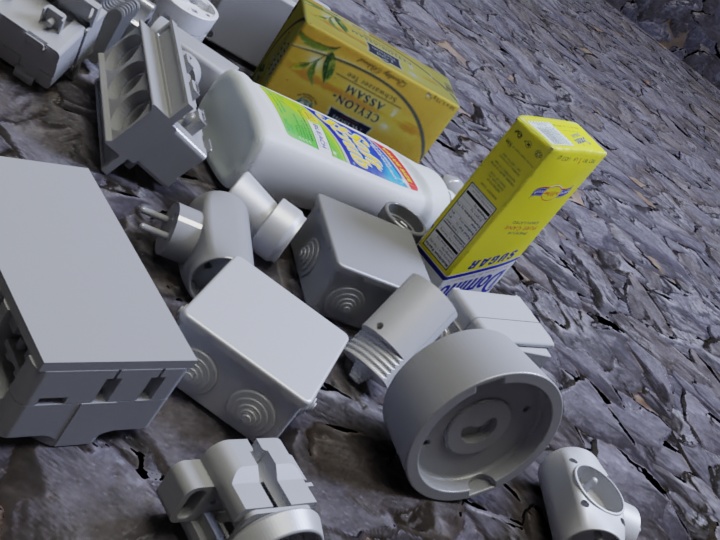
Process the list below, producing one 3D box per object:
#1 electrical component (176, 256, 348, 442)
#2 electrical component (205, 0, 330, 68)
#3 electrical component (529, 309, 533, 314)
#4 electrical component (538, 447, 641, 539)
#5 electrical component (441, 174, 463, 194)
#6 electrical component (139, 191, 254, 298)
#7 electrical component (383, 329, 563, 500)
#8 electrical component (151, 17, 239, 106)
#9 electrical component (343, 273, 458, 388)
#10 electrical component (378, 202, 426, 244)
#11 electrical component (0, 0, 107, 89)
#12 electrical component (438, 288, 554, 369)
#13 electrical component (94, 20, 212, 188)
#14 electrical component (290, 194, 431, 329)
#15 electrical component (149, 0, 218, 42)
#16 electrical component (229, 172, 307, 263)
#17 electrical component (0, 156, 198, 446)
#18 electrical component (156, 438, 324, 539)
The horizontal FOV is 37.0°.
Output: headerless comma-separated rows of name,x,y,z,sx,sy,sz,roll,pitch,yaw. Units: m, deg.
electrical component,-0.065,0.049,0.641,0.100,0.048,0.099,36,27,-2
electrical component,-0.088,-0.236,1.032,0.113,0.078,0.057,27,26,-19
electrical component,0.126,0.058,0.867,0.040,0.040,0.046,19,38,-31
electrical component,0.163,0.168,0.729,0.079,0.044,0.077,28,28,-18
electrical component,0.090,-0.060,1.015,0.035,0.035,0.061,11,39,-41
electrical component,-0.108,-0.020,0.705,0.079,0.043,0.077,23,30,-25
electrical component,0.066,0.086,0.680,0.108,0.108,0.060,15,28,-36
electrical component,-0.148,-0.164,0.885,0.077,0.043,0.079,33,27,-8
electrical component,0.023,0.046,0.732,0.043,0.081,0.043,42,-13,12
electrical component,0.025,-0.026,0.868,0.040,0.046,0.040,28,28,-17
electrical component,-0.255,-0.191,0.774,0.121,0.078,0.063,34,49,-5
electrical component,0.088,0.057,0.796,0.096,0.061,0.061,7,39,-45
electrical component,-0.151,-0.120,0.786,0.063,0.079,0.121,44,17,-39
electrical component,0.000,0.000,0.796,0.100,0.048,0.099,21,30,-28
electrical component,-0.161,-0.219,0.950,0.055,0.047,0.055,28,28,-17
electrical component,-0.072,-0.037,0.772,0.055,0.045,0.045,36,27,-3
electrical component,-0.165,0.013,0.563,0.089,0.061,0.150,4,41,-47
electrical component,-0.053,0.122,0.531,0.078,0.058,0.057,7,37,-45
